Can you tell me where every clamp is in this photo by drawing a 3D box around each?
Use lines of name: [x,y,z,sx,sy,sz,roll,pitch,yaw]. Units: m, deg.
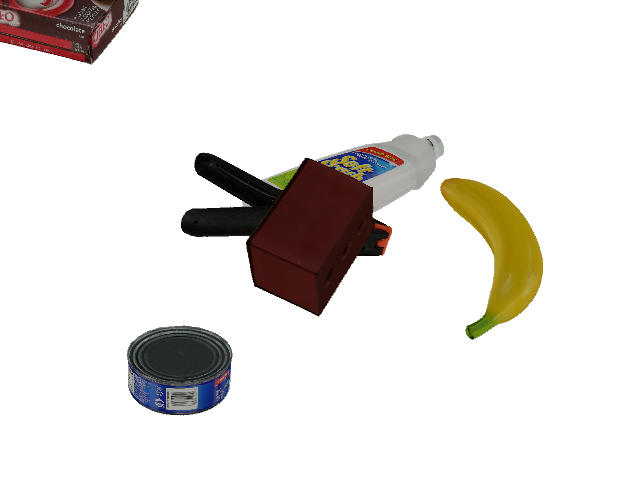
clamp: [-0.035,-0.021,1.027,0.210,0.036,0.164,18,25,-2]

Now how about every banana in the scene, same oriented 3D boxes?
banana: [0.141,0.002,0.868,0.069,0.037,0.198,-4,37,2]

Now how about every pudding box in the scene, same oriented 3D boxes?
pudding box: [-0.196,-0.184,0.818,0.090,0.039,0.113,15,37,3]

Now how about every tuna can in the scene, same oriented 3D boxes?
tuna can: [-0.116,0.107,0.880,0.086,0.034,0.086,4,27,-2]

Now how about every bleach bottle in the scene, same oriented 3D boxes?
bleach bottle: [0.038,-0.071,1.253,0.250,0.068,0.103,-27,44,-28]

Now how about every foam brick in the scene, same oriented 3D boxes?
foam brick: [-0.005,-0.002,0.686,0.051,0.078,0.053,23,-30,18]
